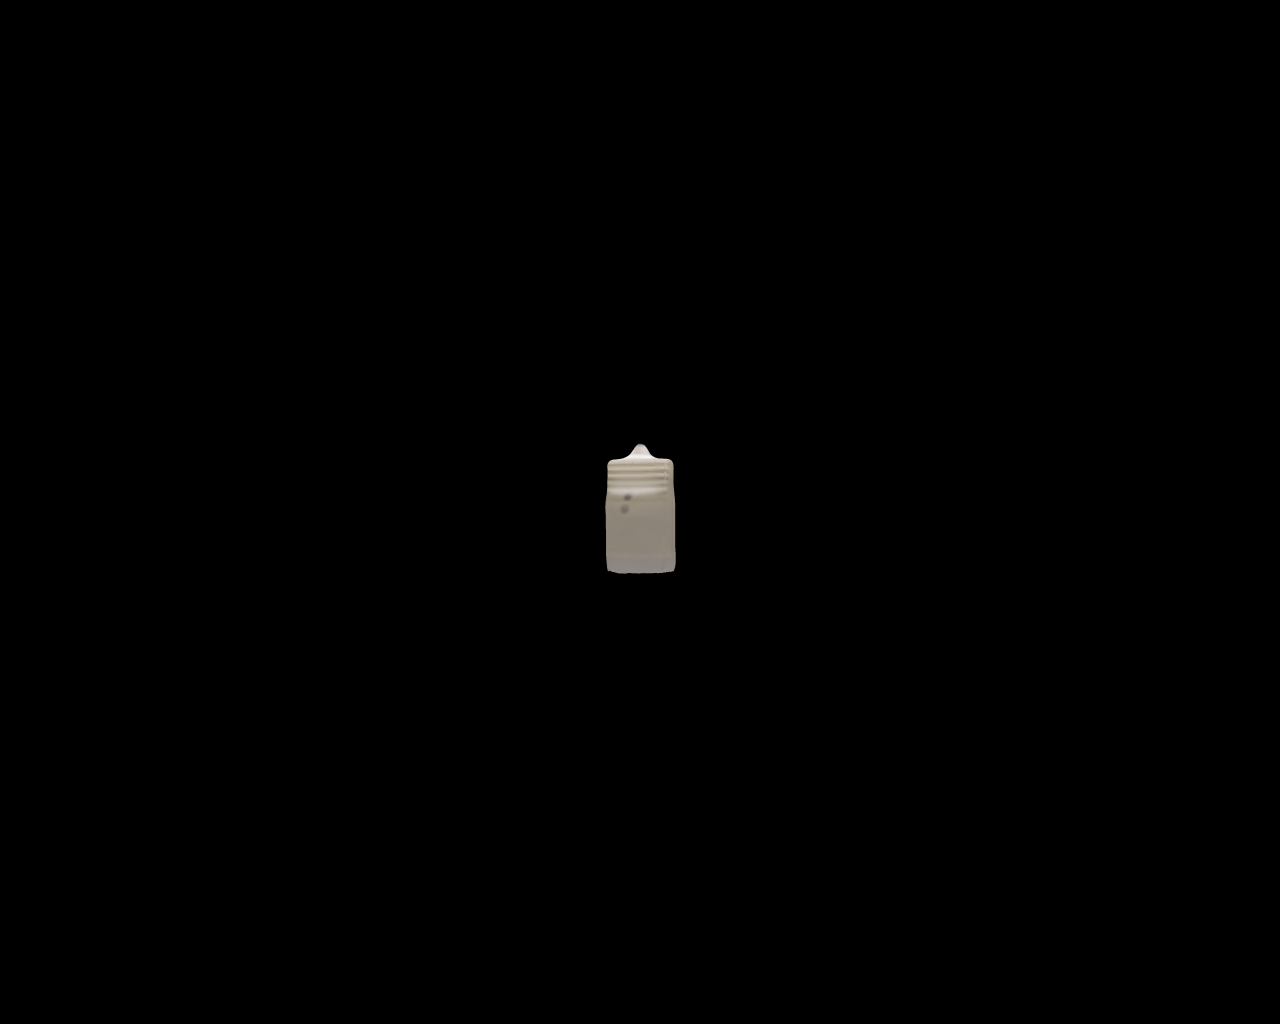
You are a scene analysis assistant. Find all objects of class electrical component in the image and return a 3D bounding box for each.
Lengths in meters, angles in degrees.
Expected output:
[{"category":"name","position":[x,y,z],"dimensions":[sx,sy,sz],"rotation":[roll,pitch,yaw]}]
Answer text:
[{"category":"electrical component","position":[0.001,-0.003,0.650],"dimensions":[0.043,0.081,0.043],"rotation":[0,0,0]}]
